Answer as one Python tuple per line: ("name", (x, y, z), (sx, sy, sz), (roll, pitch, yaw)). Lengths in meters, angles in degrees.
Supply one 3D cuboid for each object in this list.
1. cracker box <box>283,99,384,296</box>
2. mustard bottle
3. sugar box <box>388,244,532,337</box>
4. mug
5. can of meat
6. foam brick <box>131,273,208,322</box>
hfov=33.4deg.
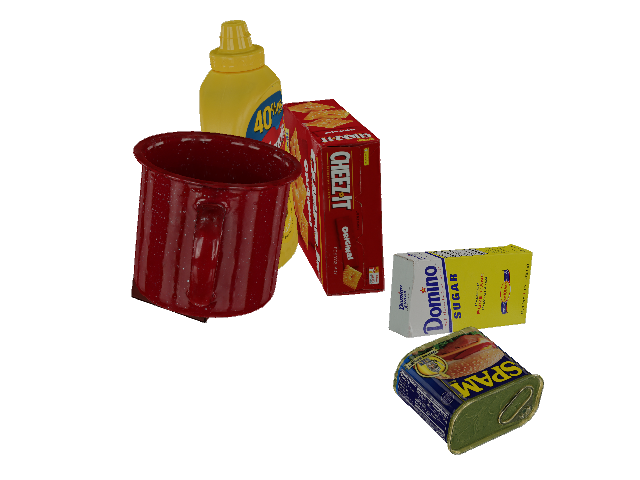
("cracker box", (0.010, -0.053, 1.169), (0.072, 0.164, 0.214), (-7, 20, -9))
("mustard bottle", (-0.057, -0.073, 0.822), (0.058, 0.192, 0.096), (4, 24, 21))
("sugar box", (0.165, 0.058, 1.249), (0.175, 0.093, 0.048), (-5, 14, -32))
("mug", (-0.060, -0.004, 0.589), (0.093, 0.081, 0.117), (6, 22, -7))
("can of meat", (0.126, 0.126, 0.923), (0.101, 0.057, 0.084), (-17, 39, -29))
("foam brick", (-0.131, 0.033, 1.003), (0.078, 0.051, 0.053), (19, 33, 8))
